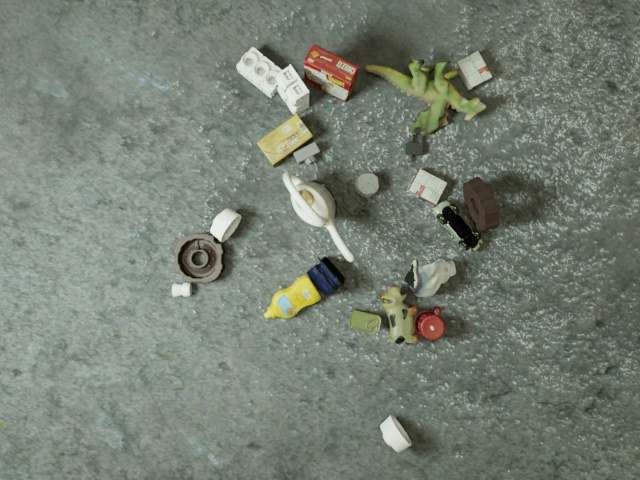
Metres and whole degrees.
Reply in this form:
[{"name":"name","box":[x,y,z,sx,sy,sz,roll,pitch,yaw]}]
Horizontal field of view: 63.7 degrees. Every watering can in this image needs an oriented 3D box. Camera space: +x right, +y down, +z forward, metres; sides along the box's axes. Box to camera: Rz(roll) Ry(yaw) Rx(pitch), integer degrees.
[{"name":"watering can","box":[0.005,-0.083,1.653,0.103,0.226,0.348,-39,90,16]}]

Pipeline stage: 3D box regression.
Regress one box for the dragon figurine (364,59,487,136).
[{"name":"dragon figurine","box":[0.354,-0.479,1.754,0.410,0.122,0.242,2,94,7]}]

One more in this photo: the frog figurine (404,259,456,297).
[{"name":"frog figurine","box":[0.376,0.126,1.702,0.159,0.125,0.134,2,120,-10]}]
